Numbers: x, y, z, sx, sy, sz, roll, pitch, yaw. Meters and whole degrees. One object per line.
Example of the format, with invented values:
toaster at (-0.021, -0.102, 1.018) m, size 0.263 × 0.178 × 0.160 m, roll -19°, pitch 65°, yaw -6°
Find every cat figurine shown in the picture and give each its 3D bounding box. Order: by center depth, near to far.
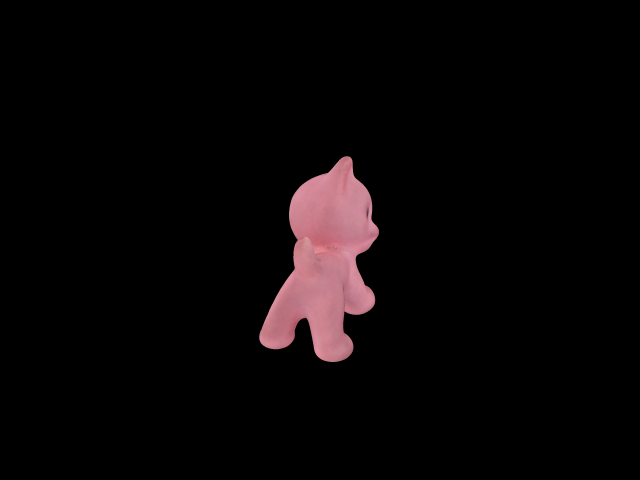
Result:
cat figurine at (0.004, 0.001, 0.400) m, size 0.067 × 0.118 × 0.128 m, roll 6°, pitch 24°, yaw 14°
